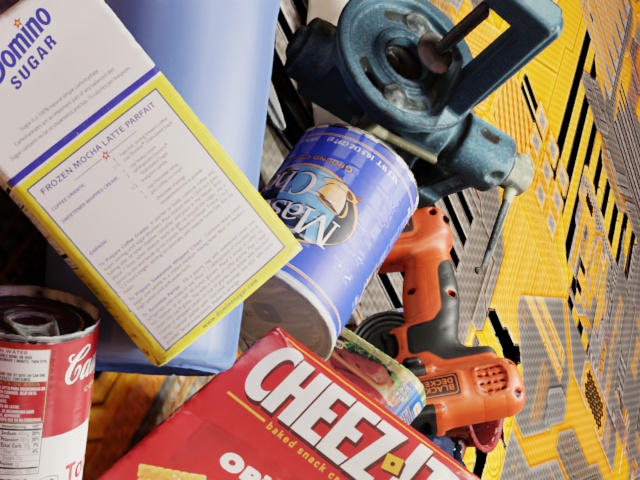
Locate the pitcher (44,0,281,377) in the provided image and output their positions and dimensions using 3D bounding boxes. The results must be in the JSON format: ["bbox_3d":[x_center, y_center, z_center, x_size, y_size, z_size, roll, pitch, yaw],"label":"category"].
[{"bbox_3d":[-0.094,-0.044,0.629,0.149,0.145,0.243,15,74,-45],"label":"pitcher"}]

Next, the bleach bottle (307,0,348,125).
[{"bbox_3d":[0.025,-0.147,0.914,0.102,0.068,0.251,-11,91,-60],"label":"bleach bottle"}]

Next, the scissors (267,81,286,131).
[{"bbox_3d":[-0.083,-0.169,0.721,0.096,0.016,0.202,-8,85,-31],"label":"scissors"}]

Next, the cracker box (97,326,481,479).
[{"bbox_3d":[-0.033,0.166,0.585,0.213,0.164,0.072,-40,157,-39],"label":"cracker box"}]

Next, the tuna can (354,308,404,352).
[{"bbox_3d":[0.068,0.101,0.907,0.033,0.086,0.086,-9,92,-62],"label":"tuna can"}]

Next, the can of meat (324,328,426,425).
[{"bbox_3d":[0.013,0.115,0.759,0.084,0.102,0.057,-47,149,-18],"label":"can of meat"}]

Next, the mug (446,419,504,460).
[{"bbox_3d":[0.112,0.159,0.976,0.093,0.082,0.117,53,41,-41],"label":"mug"}]

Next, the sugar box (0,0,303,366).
[{"bbox_3d":[-0.100,-0.034,0.519,0.093,0.048,0.176,-41,97,-16],"label":"sugar box"}]

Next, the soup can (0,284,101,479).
[{"bbox_3d":[-0.146,0.081,0.521,0.068,0.069,0.102,-19,122,-60],"label":"soup can"}]

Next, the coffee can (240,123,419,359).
[{"bbox_3d":[-0.005,0.001,0.755,0.140,0.103,0.102,-57,133,-32],"label":"coffee can"}]

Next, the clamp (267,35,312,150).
[{"bbox_3d":[-0.060,-0.125,0.781,0.164,0.036,0.210,-47,128,-55],"label":"clamp"}]

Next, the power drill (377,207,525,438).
[{"bbox_3d":[0.053,0.071,0.845,0.057,0.184,0.187,82,-2,-59],"label":"power drill"}]
